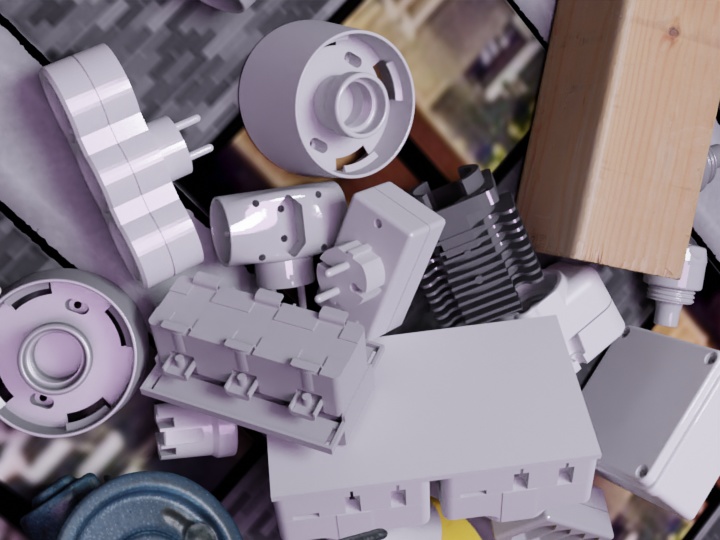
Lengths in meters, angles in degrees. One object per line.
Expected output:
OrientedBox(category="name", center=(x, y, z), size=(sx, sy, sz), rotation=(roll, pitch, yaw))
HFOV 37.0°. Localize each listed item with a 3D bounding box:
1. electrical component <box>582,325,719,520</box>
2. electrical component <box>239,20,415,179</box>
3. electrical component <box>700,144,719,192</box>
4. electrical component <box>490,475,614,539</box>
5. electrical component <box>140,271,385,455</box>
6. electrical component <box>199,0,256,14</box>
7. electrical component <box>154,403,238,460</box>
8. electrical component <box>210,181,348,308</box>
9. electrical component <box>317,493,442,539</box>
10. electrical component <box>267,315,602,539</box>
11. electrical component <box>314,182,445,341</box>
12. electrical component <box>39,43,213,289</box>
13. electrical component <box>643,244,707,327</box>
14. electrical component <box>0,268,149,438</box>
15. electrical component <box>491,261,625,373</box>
OrientedBox(category="electrical component", center=(0.210, 0.104, 0.760), size=(0.056, 0.109, 0.108), rotation=(38, 81, -26))
OrientedBox(category="electrical component", center=(-0.017, -0.105, 0.672), size=(0.099, 0.064, 0.099), rotation=(-10, 107, -34))
OrientedBox(category="electrical component", center=(0.240, -0.076, 0.785), size=(0.062, 0.043, 0.043), rotation=(-19, 104, -22))
OrientedBox(category="electrical component", center=(0.131, 0.154, 0.761), size=(0.083, 0.047, 0.075), rotation=(25, 46, -41))
OrientedBox(category="electrical component", center=(-0.057, 0.049, 0.621), size=(0.063, 0.121, 0.078), rotation=(86, 26, -46))
OrientedBox(category="electrical component", center=(-0.078, -0.187, 0.626), size=(0.078, 0.058, 0.057), rotation=(28, 82, -24))
OrientedBox(category="electrical component", center=(-0.101, 0.097, 0.663), size=(0.046, 0.040, 0.040), rotation=(-5, 99, -17))
OrientedBox(category="electrical component", center=(-0.048, -0.012, 0.669), size=(0.077, 0.043, 0.079), rotation=(-10, 101, -22))
OrientedBox(category="electrical component", center=(0.001, 0.186, 0.687), size=(0.064, 0.099, 0.099), rotation=(21, 88, -18))
OrientedBox(category="electrical component", center=(0.039, 0.097, 0.655), size=(0.186, 0.105, 0.060), rotation=(-7, 136, -2))
OrientedBox(category="electrical component", center=(0.000, 0.000, 0.643), size=(0.076, 0.047, 0.083), rotation=(-24, 143, -49))
OrientedBox(category="electrical component", center=(-0.122, -0.066, 0.625), size=(0.074, 0.052, 0.138), rotation=(-27, 106, -19))
OrientedBox(category="electrical component", center=(0.230, 0.010, 0.792), size=(0.043, 0.043, 0.062), rotation=(5, 96, -24))
OrientedBox(category="electrical component", center=(-0.173, 0.049, 0.625), size=(0.099, 0.064, 0.099), rotation=(0, 92, -10))
OrientedBox(category="electrical component", center=(0.128, 0.039, 0.745), size=(0.095, 0.054, 0.059), rotation=(-37, 110, -15))
